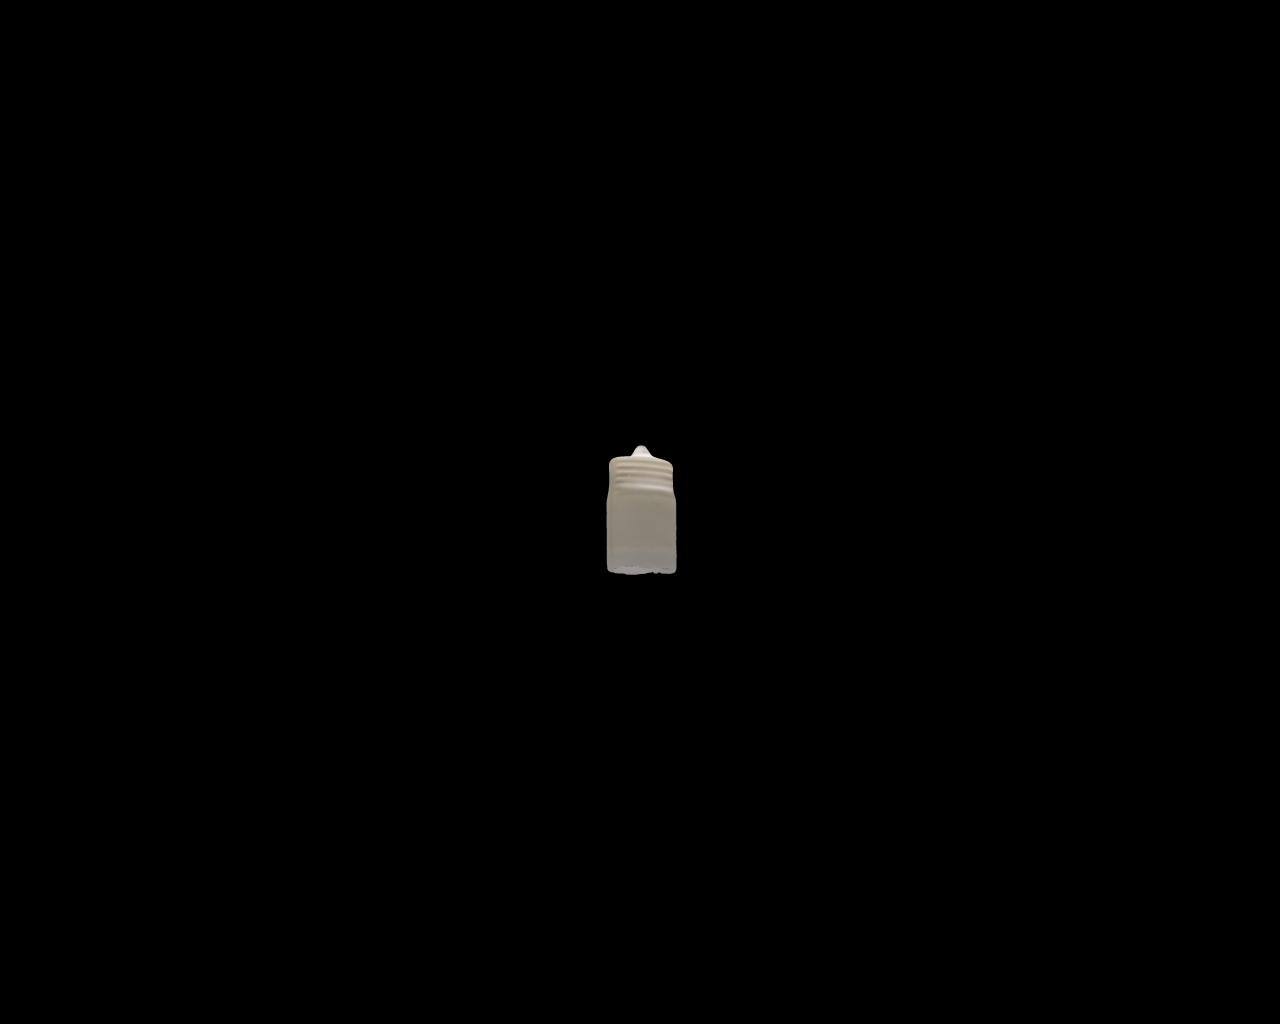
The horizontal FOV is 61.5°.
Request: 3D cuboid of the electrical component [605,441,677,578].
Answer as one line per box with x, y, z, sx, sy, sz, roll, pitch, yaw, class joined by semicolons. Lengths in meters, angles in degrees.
0.001;-0.003;0.650;0.043;0.081;0.043;0;-9;0;electrical component
